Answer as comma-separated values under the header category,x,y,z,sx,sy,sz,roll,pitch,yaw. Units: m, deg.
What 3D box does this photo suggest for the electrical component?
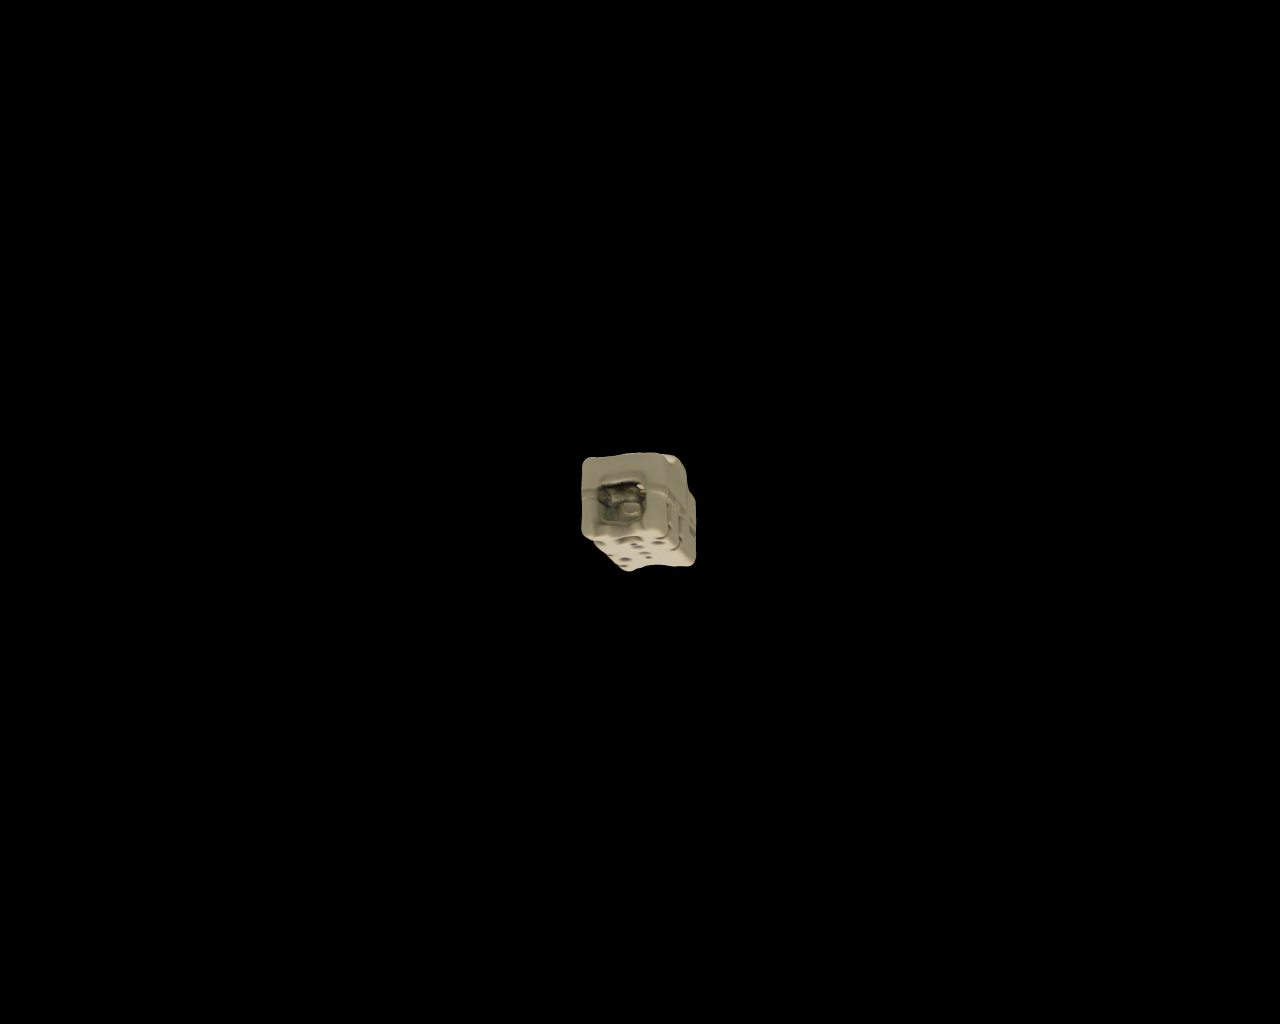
category,x,y,z,sx,sy,sz,roll,pitch,yaw
electrical component,0.001,-0.003,0.650,0.050,0.056,0.089,-5,-19,15
